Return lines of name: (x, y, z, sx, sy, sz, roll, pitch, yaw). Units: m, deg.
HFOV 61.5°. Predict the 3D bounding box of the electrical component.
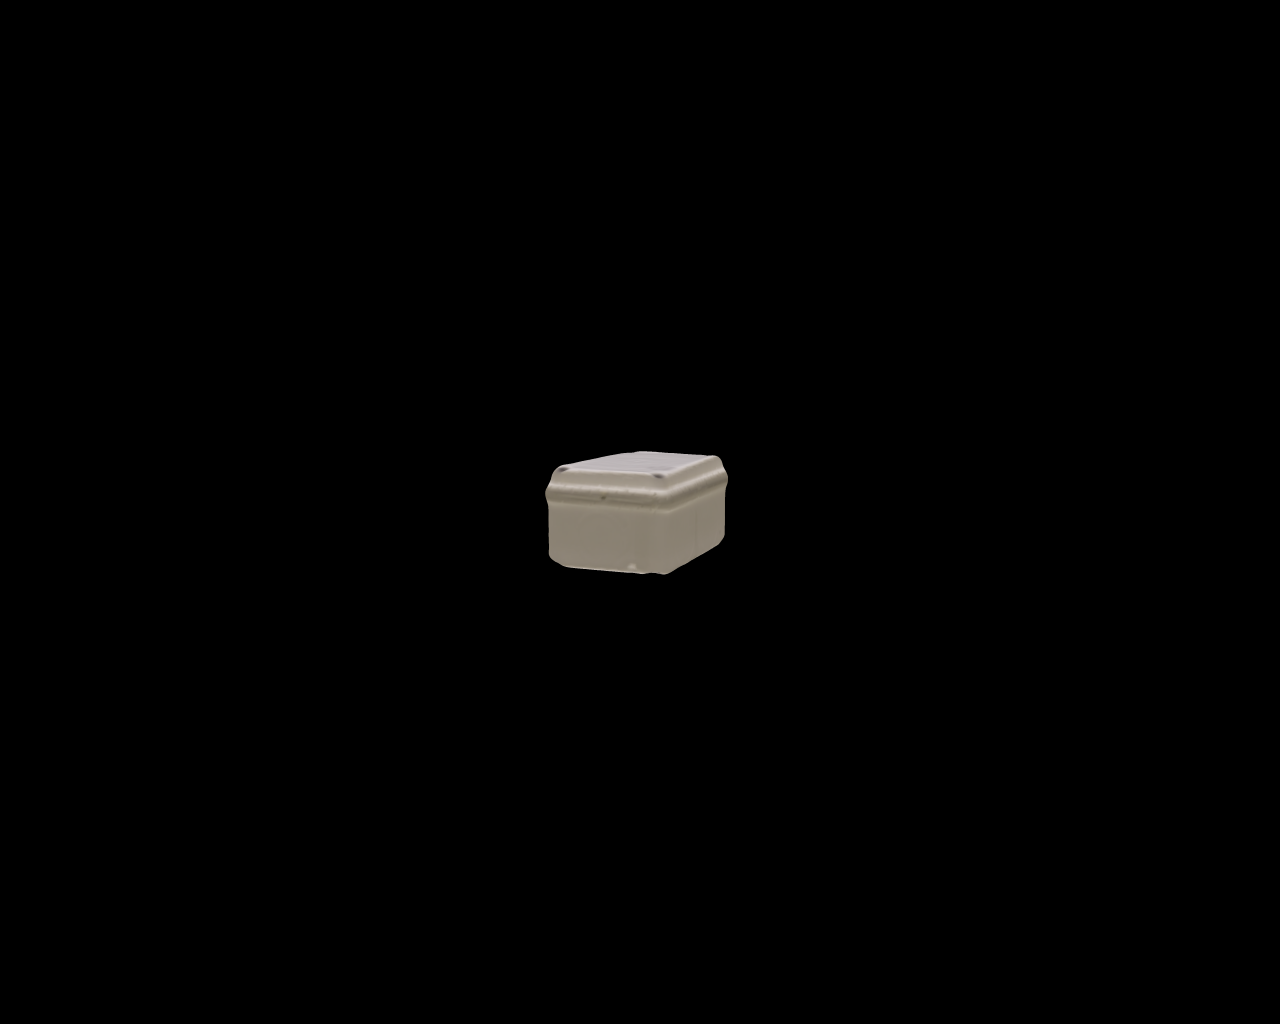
electrical component: (0.001, -0.003, 0.650, 0.078, 0.057, 0.113, 4, 10, 23)
